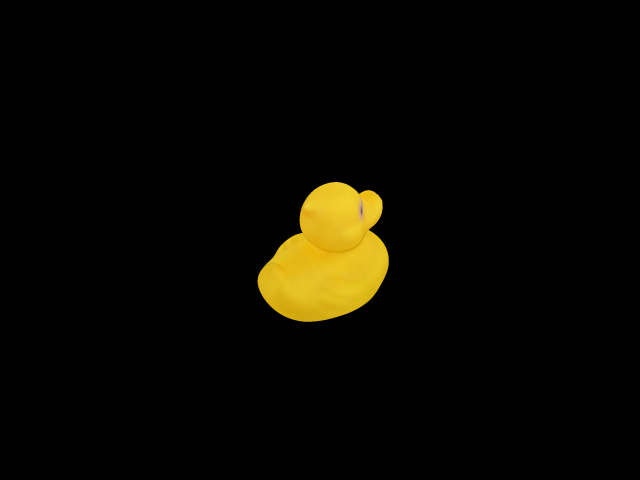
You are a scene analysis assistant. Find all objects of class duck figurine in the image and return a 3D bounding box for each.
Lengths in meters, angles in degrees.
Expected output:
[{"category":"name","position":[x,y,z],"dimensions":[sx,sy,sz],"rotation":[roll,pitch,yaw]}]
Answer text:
[{"category":"duck figurine","position":[0.004,0.001,0.400],"dimensions":[0.105,0.086,0.077],"rotation":[-26,49,-25]}]
